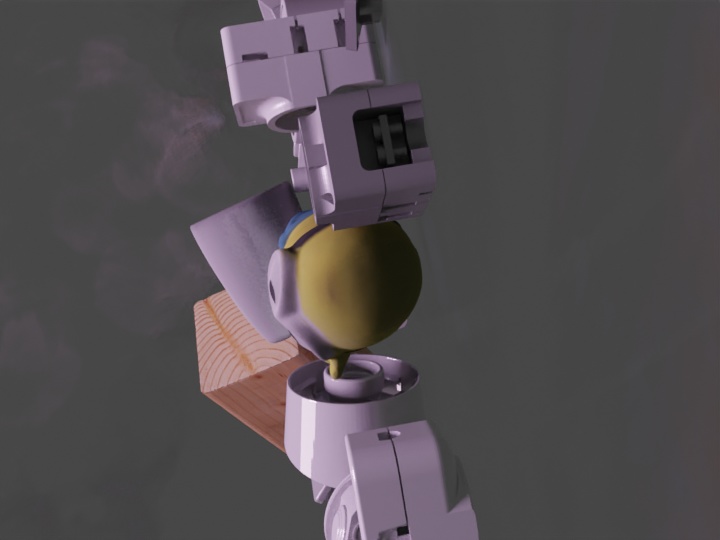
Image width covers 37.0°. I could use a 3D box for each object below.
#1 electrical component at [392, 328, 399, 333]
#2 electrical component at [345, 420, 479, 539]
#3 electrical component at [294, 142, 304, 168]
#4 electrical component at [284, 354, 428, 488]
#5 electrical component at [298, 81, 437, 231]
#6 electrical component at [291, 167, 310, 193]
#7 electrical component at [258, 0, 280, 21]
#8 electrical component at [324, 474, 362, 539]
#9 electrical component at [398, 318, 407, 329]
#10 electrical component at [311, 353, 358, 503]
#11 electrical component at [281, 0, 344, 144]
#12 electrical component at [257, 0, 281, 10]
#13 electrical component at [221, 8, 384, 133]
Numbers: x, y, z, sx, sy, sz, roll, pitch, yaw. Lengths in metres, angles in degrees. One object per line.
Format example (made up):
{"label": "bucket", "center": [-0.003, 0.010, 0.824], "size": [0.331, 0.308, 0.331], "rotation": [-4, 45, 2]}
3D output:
{"label": "electrical component", "center": [-0.007, 0.039, 0.825], "size": [0.040, 0.078, 0.040], "rotation": [-22, -90, -84]}
{"label": "electrical component", "center": [0.029, 0.133, 0.580], "size": [0.053, 0.059, 0.095], "rotation": [-118, 18, -80]}
{"label": "electrical component", "center": [-0.030, -0.124, 1.025], "size": [0.099, 0.064, 0.099], "rotation": [-176, 90, -88]}
{"label": "electrical component", "center": [-0.003, 0.097, 0.723], "size": [0.099, 0.099, 0.064], "rotation": [-110, 17, -73]}
{"label": "electrical component", "center": [0.002, -0.053, 0.526], "size": [0.089, 0.056, 0.050], "rotation": [104, 156, -82]}
{"label": "electrical component", "center": [-0.018, -0.069, 0.779], "size": [0.048, 0.062, 0.048], "rotation": [170, 90, -86]}
{"label": "electrical component", "center": [-0.044, -0.182, 0.869], "size": [0.099, 0.064, 0.099], "rotation": [170, 90, -87]}
{"label": "electrical component", "center": [0.020, 0.161, 0.661], "size": [0.051, 0.080, 0.080], "rotation": [-144, 44, -78]}
{"label": "electrical component", "center": [0.000, 0.000, 0.772], "size": [0.056, 0.050, 0.089], "rotation": [178, 82, -87]}
{"label": "electrical component", "center": [0.002, 0.126, 0.823], "size": [0.099, 0.048, 0.099], "rotation": [-61, 18, 19]}
{"label": "electrical component", "center": [-0.032, -0.137, 0.734], "size": [0.108, 0.060, 0.108], "rotation": [174, 90, -84]}
{"label": "electrical component", "center": [-0.042, -0.220, 0.780], "size": [0.077, 0.066, 0.047], "rotation": [23, -128, -59]}
{"label": "electrical component", "center": [-0.034, -0.118, 0.651], "size": [0.050, 0.089, 0.055], "rotation": [99, 161, -81]}
